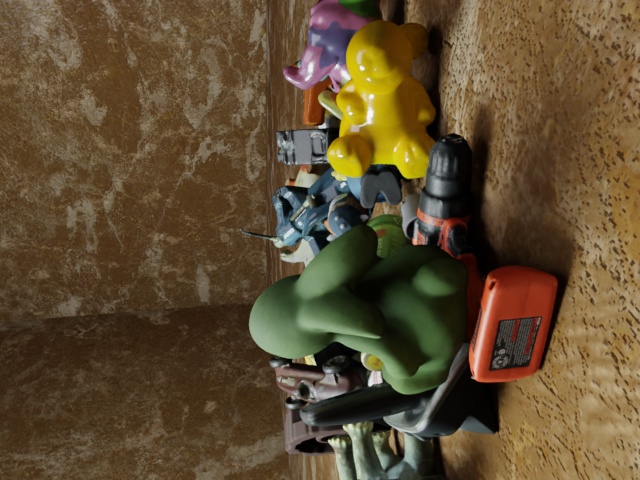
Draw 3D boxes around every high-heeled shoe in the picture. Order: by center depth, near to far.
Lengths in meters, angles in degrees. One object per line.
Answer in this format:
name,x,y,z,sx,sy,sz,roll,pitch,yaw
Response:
high-heeled shoe,0.042,0.179,0.867,0.248,0.086,0.145,50,-163,0

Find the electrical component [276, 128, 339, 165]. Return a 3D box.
electrical component,0.014,-0.151,0.866,0.115,0.134,0.058,9,105,42

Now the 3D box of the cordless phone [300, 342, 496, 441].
cordless phone,0.067,0.162,0.545,0.146,0.184,0.088,127,134,-74

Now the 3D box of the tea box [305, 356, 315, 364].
tea box,0.012,0.150,0.967,0.098,0.068,0.169,-30,71,32

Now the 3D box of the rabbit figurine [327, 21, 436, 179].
rabbit figurine,0.075,-0.167,0.583,0.173,0.122,0.162,64,-142,-60

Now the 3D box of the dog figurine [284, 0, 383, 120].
dog figurine,0.056,-0.274,0.685,0.219,0.191,0.108,-55,-3,31

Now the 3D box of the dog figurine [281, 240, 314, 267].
dog figurine,0.025,0.026,1.027,0.172,0.121,0.190,51,143,7

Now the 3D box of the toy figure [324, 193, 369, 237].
toy figure,0.037,-0.031,0.743,0.154,0.058,0.064,-55,-18,-77

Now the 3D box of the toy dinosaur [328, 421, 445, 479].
toy dinosaur,0.089,0.339,0.703,0.404,0.131,0.192,92,170,-62

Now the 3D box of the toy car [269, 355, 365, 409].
toy car,-0.011,0.211,0.780,0.202,0.053,0.089,-9,105,50

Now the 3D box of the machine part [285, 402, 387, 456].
machine part,0.024,0.309,0.889,0.179,0.179,0.056,102,163,-56

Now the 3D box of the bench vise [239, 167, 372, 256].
bench vise,0.005,-0.002,0.896,0.224,0.128,0.241,-34,66,27

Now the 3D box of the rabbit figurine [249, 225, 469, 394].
rabbit figurine,0.027,0.064,0.437,0.159,0.170,0.121,100,163,-67

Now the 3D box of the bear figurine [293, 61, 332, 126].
bear figurine,0.015,-0.256,0.884,0.196,0.120,0.131,-129,33,-76

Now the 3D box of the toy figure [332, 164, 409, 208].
toy figure,0.071,-0.103,0.731,0.180,0.082,0.089,-100,28,-68

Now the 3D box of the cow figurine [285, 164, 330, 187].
cow figurine,-0.001,-0.097,1.078,0.194,0.127,0.085,118,150,-44

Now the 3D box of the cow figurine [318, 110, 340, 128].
cow figurine,0.024,-0.225,0.999,0.167,0.068,0.098,-105,9,-53
